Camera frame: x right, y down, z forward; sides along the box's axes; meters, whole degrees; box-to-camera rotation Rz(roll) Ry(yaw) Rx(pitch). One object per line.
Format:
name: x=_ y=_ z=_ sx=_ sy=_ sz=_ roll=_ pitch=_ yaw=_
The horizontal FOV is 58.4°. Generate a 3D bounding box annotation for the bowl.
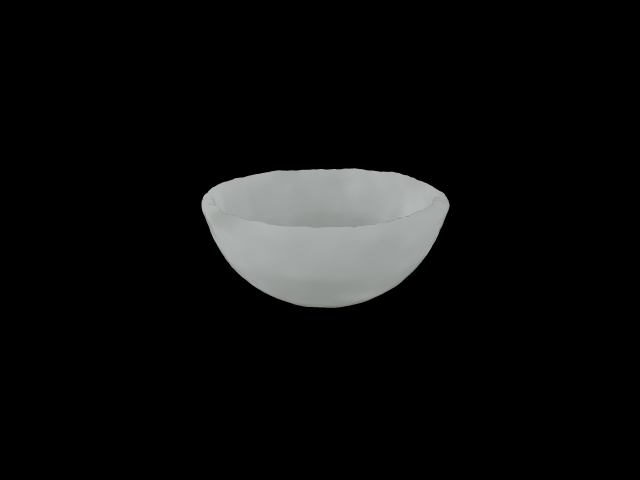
bowl: x=0.004 y=0.001 z=0.400 sx=0.167 sy=0.075 sz=0.167 roll=0 pitch=19 yaw=0
